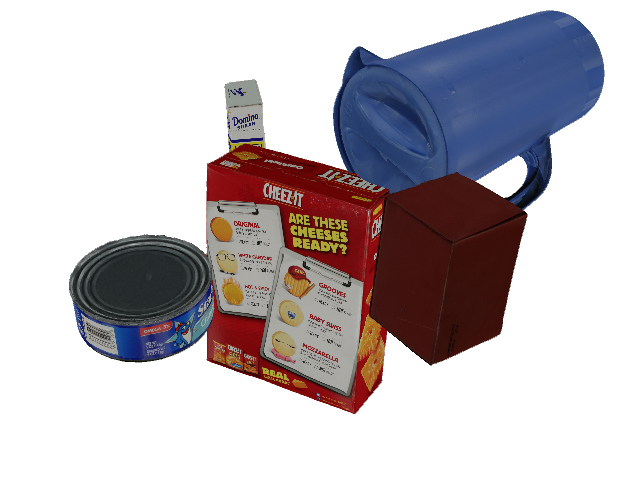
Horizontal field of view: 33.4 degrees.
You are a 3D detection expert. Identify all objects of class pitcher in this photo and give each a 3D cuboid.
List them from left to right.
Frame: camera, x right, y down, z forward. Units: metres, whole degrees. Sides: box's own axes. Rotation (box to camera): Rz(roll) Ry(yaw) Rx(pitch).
[{"bbox_3d":[0.144,-0.113,0.943,0.242,0.149,0.145,-26,38,-34],"label":"pitcher"}]

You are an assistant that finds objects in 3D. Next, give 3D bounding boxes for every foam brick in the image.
[{"bbox_3d":[0.063,0.014,0.544,0.052,0.078,0.051,-19,41,-33],"label":"foam brick"}]

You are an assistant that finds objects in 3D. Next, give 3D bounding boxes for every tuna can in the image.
[{"bbox_3d":[-0.108,0.035,0.650,0.086,0.034,0.086,-1,36,0],"label":"tuna can"}]

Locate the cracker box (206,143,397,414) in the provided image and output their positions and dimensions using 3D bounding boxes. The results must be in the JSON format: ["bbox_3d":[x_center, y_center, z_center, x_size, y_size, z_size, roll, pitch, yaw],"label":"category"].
[{"bbox_3d":[-0.019,0.034,0.979,0.164,0.214,0.072,17,31,23],"label":"cracker box"}]

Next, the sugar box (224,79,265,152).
[{"bbox_3d":[-0.086,-0.092,1.265,0.048,0.176,0.093,-8,26,-4],"label":"sugar box"}]
